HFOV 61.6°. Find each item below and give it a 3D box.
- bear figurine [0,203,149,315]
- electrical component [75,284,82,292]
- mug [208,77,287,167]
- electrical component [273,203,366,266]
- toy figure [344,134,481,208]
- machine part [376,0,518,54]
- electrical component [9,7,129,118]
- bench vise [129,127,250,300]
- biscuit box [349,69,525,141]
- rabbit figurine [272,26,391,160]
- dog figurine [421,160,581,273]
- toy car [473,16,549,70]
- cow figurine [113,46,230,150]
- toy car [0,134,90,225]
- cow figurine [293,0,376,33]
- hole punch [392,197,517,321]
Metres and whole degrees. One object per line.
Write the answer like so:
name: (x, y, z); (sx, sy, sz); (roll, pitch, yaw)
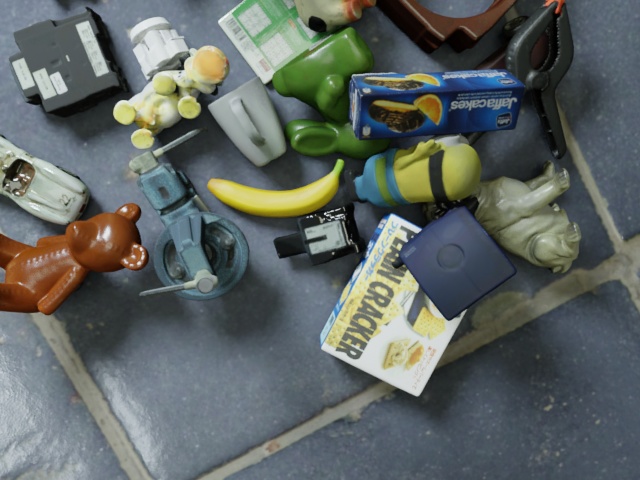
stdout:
bear figurine: (-0.326, 0.018, 0.681); (0.196, 0.131, 0.120); (-26, 60, 16)
electrical component: (-0.369, 0.049, 0.768); (0.063, 0.021, 0.094); (45, 92, -6)
mug: (-0.088, -0.154, 0.722); (0.081, 0.110, 0.107); (-32, 109, 0)
electrical component: (-0.002, -0.002, 0.761); (0.119, 0.048, 0.074); (-18, 94, 20)
toy figure: (0.123, -0.084, 0.712); (0.180, 0.082, 0.089); (-15, 107, 33)
machine part: (0.174, -0.371, 0.717); (0.201, 0.087, 0.201); (42, 91, -6)
electrical component: (-0.343, -0.233, 0.724); (0.134, 0.058, 0.114); (-19, 94, 0)
bench vise: (-0.162, -0.007, 0.672); (0.129, 0.241, 0.223); (-19, 112, -9)
biscuit box: (0.140, -0.166, 0.655); (0.203, 0.059, 0.062); (-5, 129, -6)
rabbit figurine: (0.025, -0.173, 0.719); (0.159, 0.121, 0.170); (-33, 111, 4)
dog figurine: (0.250, -0.017, 0.760); (0.191, 0.121, 0.172); (-14, 93, 13)
toy car: (0.233, -0.220, 0.750); (0.202, 0.053, 0.089); (-40, 117, 3)
cow figurine: (-0.184, -0.195, 0.707); (0.167, 0.098, 0.068); (-30, 114, 15)
toy car: (-0.416, -0.090, 0.735); (0.202, 0.056, 0.073); (29, 94, -5)
cow figurine: (-0.028, -0.356, 0.678); (0.127, 0.085, 0.194); (-9, 128, 37)
hole punch: (0.172, 0.028, 0.682); (0.142, 0.092, 0.116); (-39, 92, 14)
